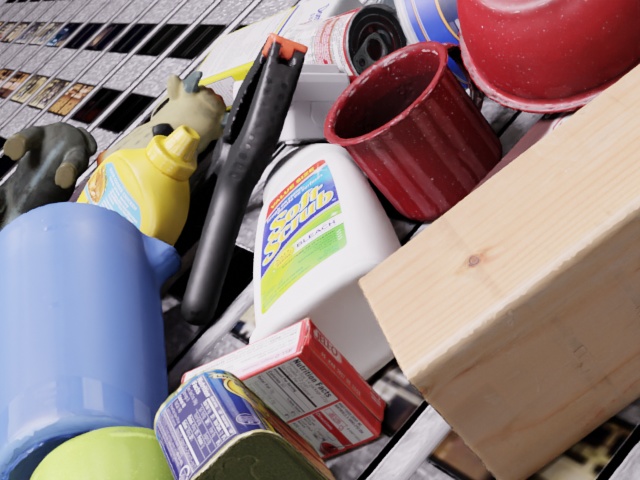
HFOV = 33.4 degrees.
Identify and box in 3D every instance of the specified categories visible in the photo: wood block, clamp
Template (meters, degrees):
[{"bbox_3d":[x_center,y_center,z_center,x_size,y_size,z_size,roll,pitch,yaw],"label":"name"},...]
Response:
[{"bbox_3d":[0.132,0.004,0.485,0.206,0.090,0.091,-38,28,7],"label":"wood block"},{"bbox_3d":[-0.062,-0.049,0.788,0.164,0.036,0.210,-99,31,-53],"label":"clamp"}]

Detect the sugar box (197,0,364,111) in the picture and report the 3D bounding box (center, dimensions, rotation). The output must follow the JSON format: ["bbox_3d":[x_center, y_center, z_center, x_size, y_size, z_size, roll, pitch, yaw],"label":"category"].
[{"bbox_3d":[-0.043,-0.178,1.024,0.177,0.048,0.093,-8,42,42],"label":"sugar box"}]

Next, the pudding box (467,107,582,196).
[{"bbox_3d":[0.141,-0.036,0.585,0.113,0.039,0.090,-45,27,-7],"label":"pudding box"}]

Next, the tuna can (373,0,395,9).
[{"bbox_3d":[0.087,-0.207,0.909,0.086,0.033,0.086,-31,29,19],"label":"tuna can"}]

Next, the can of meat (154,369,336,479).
[{"bbox_3d":[-0.029,0.118,0.516,0.057,0.102,0.084,-44,25,-3],"label":"can of meat"}]

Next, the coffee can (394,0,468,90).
[{"bbox_3d":[0.135,-0.174,0.724,0.141,0.102,0.102,-22,33,33],"label":"coffee can"}]

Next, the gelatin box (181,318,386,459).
[{"bbox_3d":[-0.021,0.088,0.576,0.089,0.073,0.030,-27,30,26],"label":"gelatin box"}]

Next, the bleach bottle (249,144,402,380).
[{"bbox_3d":[-0.005,0.001,0.698,0.103,0.068,0.251,-39,25,10],"label":"bleach bottle"}]

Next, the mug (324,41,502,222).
[{"bbox_3d":[0.069,-0.075,0.688,0.093,0.081,0.117,-3,46,51],"label":"mug"}]

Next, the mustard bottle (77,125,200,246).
[{"bbox_3d":[-0.156,-0.014,0.848,0.192,0.058,0.096,-50,53,20],"label":"mustard bottle"}]

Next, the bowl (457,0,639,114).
[{"bbox_3d":[0.135,-0.155,0.601,0.162,0.055,0.162,-20,57,33],"label":"bowl"}]

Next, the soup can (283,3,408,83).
[{"bbox_3d":[0.018,-0.154,0.884,0.102,0.068,0.068,1,49,53],"label":"soup can"}]

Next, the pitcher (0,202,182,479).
[{"bbox_3d":[-0.172,0.090,0.707,0.149,0.144,0.243,-57,26,19],"label":"pitcher"}]
